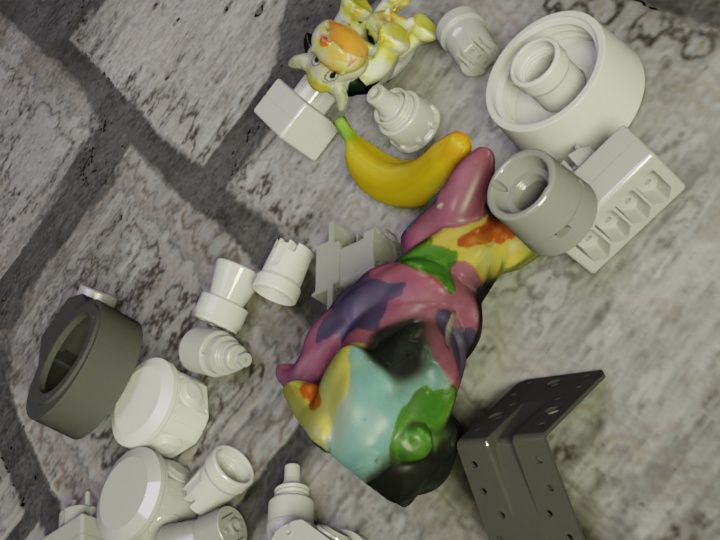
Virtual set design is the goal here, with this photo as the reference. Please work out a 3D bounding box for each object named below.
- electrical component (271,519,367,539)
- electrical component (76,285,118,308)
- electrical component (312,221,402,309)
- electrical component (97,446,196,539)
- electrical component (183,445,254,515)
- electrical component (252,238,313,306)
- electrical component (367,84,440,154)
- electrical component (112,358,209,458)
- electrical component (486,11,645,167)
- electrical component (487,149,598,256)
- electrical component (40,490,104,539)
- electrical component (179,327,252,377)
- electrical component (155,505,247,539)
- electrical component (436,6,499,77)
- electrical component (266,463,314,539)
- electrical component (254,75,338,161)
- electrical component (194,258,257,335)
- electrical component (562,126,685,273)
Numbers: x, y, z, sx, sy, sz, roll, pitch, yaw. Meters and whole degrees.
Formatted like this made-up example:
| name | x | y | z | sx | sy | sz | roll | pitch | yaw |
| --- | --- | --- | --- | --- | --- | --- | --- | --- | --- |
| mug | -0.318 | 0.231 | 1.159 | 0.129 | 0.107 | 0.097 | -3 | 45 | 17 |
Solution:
| name | x | y | z | sx | sy | sz | roll | pitch | yaw |
| --- | --- | --- | --- | --- | --- | --- | --- | --- | --- |
| electrical component | -0.029 | 0.211 | 0.727 | 0.080 | 0.051 | 0.080 | -25 | 50 | 33 |
| electrical component | -0.274 | 0.043 | 1.092 | 0.040 | 0.040 | 0.046 | 16 | 82 | 49 |
| electrical component | 0.000 | 0.000 | 0.842 | 0.064 | 0.042 | 0.081 | -22 | 52 | 30 |
| electrical component | -0.176 | 0.191 | 0.889 | 0.080 | 0.051 | 0.080 | -25 | 50 | 33 |
| electrical component | -0.113 | 0.168 | 0.850 | 0.046 | 0.040 | 0.040 | -46 | 41 | 22 |
| electrical component | -0.064 | 0.001 | 0.907 | 0.040 | 0.040 | 0.046 | 2 | 62 | 46 |
| electrical component | 0.031 | -0.128 | 0.875 | 0.048 | 0.062 | 0.048 | -25 | 49 | 33 |
| electrical component | -0.173 | 0.121 | 0.931 | 0.080 | 0.051 | 0.080 | -25 | 50 | 33 |
| electrical component | 0.140 | -0.134 | 0.769 | 0.108 | 0.060 | 0.108 | -24 | 50 | 33 |
| electrical component | 0.113 | -0.043 | 0.674 | 0.055 | 0.047 | 0.055 | -25 | 50 | 33 |
| electrical component | -0.243 | 0.230 | 0.934 | 0.066 | 0.047 | 0.076 | -34 | 45 | 26 |
| electrical component | -0.121 | 0.072 | 0.918 | 0.078 | 0.040 | 0.040 | 6 | 70 | 47 |
| electrical component | -0.120 | 0.208 | 0.830 | 0.065 | 0.044 | 0.044 | -27 | 48 | 25 |
| electrical component | 0.088 | -0.185 | 0.873 | 0.040 | 0.040 | 0.046 | -41 | 49 | 19 |
| electrical component | -0.050 | 0.171 | 0.788 | 0.035 | 0.035 | 0.061 | -28 | 46 | 31 |
| electrical component | -0.047 | -0.152 | 0.981 | 0.076 | 0.047 | 0.065 | -51 | 40 | 7 |
| electrical component | -0.115 | 0.023 | 0.940 | 0.045 | 0.045 | 0.055 | 12 | 75 | 48 |
| electrical component | 0.155 | -0.056 | 0.715 | 0.083 | 0.047 | 0.075 | -45 | 41 | 14 |
